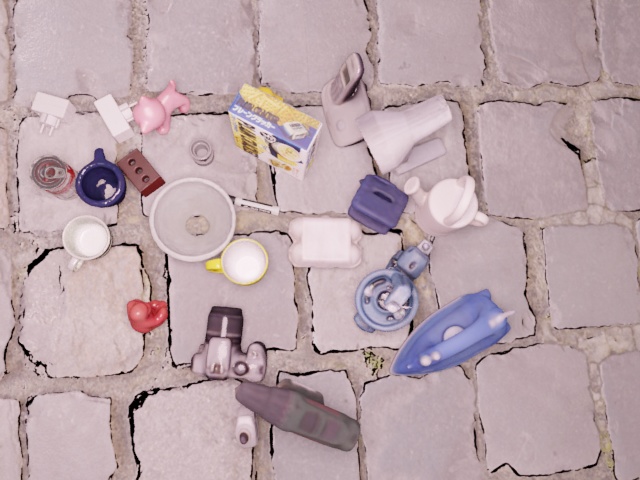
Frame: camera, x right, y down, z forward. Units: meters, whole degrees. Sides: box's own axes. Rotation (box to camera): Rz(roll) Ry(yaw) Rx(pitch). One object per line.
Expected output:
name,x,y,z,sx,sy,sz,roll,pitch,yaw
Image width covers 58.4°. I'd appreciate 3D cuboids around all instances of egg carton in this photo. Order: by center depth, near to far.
egg carton,0.011,0.004,1.156,0.150,0.069,0.107,0,82,-5

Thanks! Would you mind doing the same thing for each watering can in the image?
watering can,0.249,-0.070,1.123,0.173,0.194,0.101,1,82,-4

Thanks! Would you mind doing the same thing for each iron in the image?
iron,0.258,0.197,1.112,0.258,0.141,0.118,-30,85,-8

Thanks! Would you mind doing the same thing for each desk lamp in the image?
desk lamp,0.165,-0.205,1.125,0.203,0.213,0.118,-25,84,-7

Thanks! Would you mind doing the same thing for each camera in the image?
camera,-0.170,0.198,1.098,0.143,0.100,0.137,5,81,-4

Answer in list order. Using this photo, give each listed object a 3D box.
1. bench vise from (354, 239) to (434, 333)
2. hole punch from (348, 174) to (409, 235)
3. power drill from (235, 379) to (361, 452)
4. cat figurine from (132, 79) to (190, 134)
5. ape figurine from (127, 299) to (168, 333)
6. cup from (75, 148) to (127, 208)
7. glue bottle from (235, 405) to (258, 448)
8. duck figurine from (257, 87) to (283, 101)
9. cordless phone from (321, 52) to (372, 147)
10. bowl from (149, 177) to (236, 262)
bench vise,0.140,0.078,1.080,0.121,0.219,0.207,20,81,-1
hole punch,0.119,-0.078,1.166,0.108,0.091,0.101,29,81,0
power drill,-0.043,0.307,1.038,0.229,0.208,0.076,23,81,-1
cat figurine,-0.324,-0.265,1.142,0.067,0.117,0.128,36,81,1
ape figurine,-0.337,0.141,1.096,0.078,0.092,0.076,35,81,1
cup,-0.420,-0.114,1.124,0.091,0.095,0.118,-7,82,-5
glue bottle,-0.135,0.347,1.043,0.037,0.173,0.078,-5,82,-5
duck figurine,-0.121,-0.287,1.178,0.104,0.086,0.077,15,81,-2
cordless phone,0.063,-0.278,1.142,0.094,0.185,0.147,-16,83,-6
bowl,-0.248,-0.036,1.138,0.167,0.074,0.167,1,82,-5
